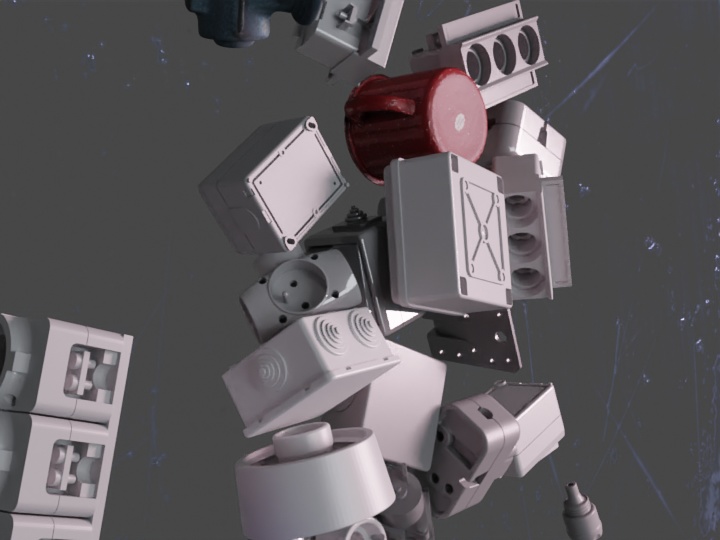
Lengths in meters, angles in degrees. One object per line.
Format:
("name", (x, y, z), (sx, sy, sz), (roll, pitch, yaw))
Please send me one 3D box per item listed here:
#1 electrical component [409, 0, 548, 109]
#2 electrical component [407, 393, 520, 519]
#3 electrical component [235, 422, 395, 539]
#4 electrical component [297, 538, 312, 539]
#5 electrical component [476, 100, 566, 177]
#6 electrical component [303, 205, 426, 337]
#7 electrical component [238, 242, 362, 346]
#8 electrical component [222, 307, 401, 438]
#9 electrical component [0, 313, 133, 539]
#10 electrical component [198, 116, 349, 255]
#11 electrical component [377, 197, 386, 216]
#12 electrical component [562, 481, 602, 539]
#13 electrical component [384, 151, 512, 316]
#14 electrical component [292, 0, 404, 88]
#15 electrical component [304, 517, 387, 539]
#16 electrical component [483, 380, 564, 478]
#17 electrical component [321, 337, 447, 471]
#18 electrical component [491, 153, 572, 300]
("electrical component", (0.103, -0.183, 0.938), (0.121, 0.063, 0.078), (-29, 110, -45))
("electrical component", (0.086, 0.151, 0.884), (0.059, 0.054, 0.095), (-9, 133, -48))
("electrical component", (-0.035, 0.139, 0.742), (0.108, 0.108, 0.060), (-14, 92, -47))
("electrical component", (-0.049, 0.207, 0.767), (0.048, 0.048, 0.062), (1, 81, -48))
("electrical component", (0.143, -0.107, 0.986), (0.095, 0.054, 0.059), (28, 67, -43))
("electrical component", (0.000, 0.000, 0.816), (0.061, 0.062, 0.096), (-26, 107, -45))
("electrical component", (-0.051, 0.006, 0.763), (0.077, 0.044, 0.079), (-25, 68, -12))
("electrical component", (-0.035, 0.068, 0.744), (0.100, 0.100, 0.048), (-6, 64, -57))
("electrical component", (-0.187, 0.103, 0.584), (0.062, 0.089, 0.150), (19, 74, -46))
("electrical component", (-0.059, -0.062, 0.755), (0.096, 0.061, 0.061), (-51, 123, -37))
("electrical component", (0.044, -0.048, 0.882), (0.081, 0.043, 0.043), (-30, 110, -44))
("electrical component", (0.217, 0.239, 1.065), (0.035, 0.035, 0.061), (-34, 110, -43))
("electrical component", (0.068, -0.024, 0.808), (0.109, 0.056, 0.108), (13, 72, -61))
("electrical component", (-0.003, -0.212, 0.821), (0.063, 0.079, 0.121), (23, 70, -22))
("electrical component", (-0.013, 0.206, 0.802), (0.055, 0.047, 0.055), (3, 86, -48))
("electrical component", (0.130, 0.146, 0.953), (0.096, 0.062, 0.061), (-31, 111, -44))
("electrical component", (0.017, 0.105, 0.839), (0.100, 0.048, 0.099), (25, 70, -44))
("electrical component", (0.143, -0.038, 0.949), (0.063, 0.079, 0.121), (-81, 163, -47))
